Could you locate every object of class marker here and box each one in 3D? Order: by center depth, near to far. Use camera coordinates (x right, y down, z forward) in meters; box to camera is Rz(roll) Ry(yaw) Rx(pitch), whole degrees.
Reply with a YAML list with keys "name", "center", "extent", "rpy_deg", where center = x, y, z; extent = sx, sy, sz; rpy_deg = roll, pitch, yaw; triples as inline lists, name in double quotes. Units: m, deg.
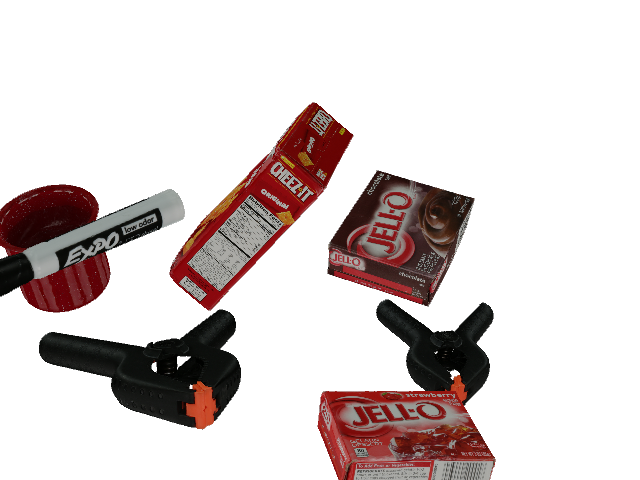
- name: "marker"
  center: [-0.127, 0.001, 0.571]
  extent: [0.120, 0.020, 0.020]
  rpy_deg: [-25, 14, -32]

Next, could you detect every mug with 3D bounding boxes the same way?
- name: "mug"
  center: [-0.238, 0.002, 0.963]
  extent: [0.093, 0.081, 0.117]
  rpy_deg: [-11, 41, -5]

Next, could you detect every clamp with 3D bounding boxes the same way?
- name: "clamp"
  center: [-0.109, 0.093, 0.817]
  extent: [0.164, 0.036, 0.210]
  rpy_deg: [-9, 14, -28]
- name: "clamp"
  center: [0.130, 0.105, 1.045]
  extent: [0.120, 0.039, 0.171]
  rpy_deg: [-7, 30, -8]

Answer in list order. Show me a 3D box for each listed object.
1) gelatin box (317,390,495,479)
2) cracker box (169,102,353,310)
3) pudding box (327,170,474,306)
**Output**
- name: "gelatin box"
  center: [0.049, 0.119, 0.631]
  extent: [0.089, 0.030, 0.073]
  rpy_deg: [3, 23, -14]
- name: "cracker box"
  center: [-0.068, -0.042, 1.213]
  extent: [0.072, 0.214, 0.164]
  rpy_deg: [40, 28, -8]
- name: "pudding box"
  center: [0.067, -0.004, 0.881]
  extent: [0.090, 0.039, 0.113]
  rpy_deg: [18, 41, 15]
